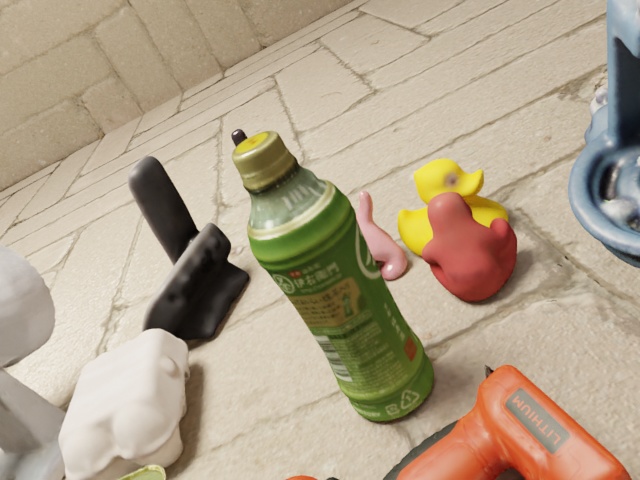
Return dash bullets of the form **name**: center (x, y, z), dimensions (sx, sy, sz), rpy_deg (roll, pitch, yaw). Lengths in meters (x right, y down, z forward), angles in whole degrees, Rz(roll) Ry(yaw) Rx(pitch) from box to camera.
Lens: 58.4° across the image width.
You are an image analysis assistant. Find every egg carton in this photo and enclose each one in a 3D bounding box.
- **egg carton**: center (-0.169, 0.149, 0.521), dimensions (0.107, 0.069, 0.150), rpy_deg (-27, 27, 4)

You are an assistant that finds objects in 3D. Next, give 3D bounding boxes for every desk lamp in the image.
- **desk lamp**: center (-0.316, 0.135, 0.526), dimensions (0.117, 0.214, 0.203), rpy_deg (-16, 30, 24)

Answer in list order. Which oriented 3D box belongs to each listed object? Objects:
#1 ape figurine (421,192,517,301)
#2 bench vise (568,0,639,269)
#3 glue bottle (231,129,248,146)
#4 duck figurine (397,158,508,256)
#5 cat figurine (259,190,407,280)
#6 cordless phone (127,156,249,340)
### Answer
- **ape figurine**: center (0.118, -0.001, 0.477), dimensions (0.077, 0.092, 0.076), rpy_deg (-12, 32, 31)
- **bench vise**: center (0.200, -0.066, 0.369), dimensions (0.121, 0.220, 0.207), rpy_deg (-28, 27, 2)
- **glue bottle**: center (-0.047, -0.044, 0.619), dimensions (0.078, 0.173, 0.037), rpy_deg (-16, 30, 24)
- **duck figurine**: center (0.116, -0.035, 0.544), dimensions (0.104, 0.086, 0.077), rpy_deg (-12, 32, 31)
- **cat figurine**: center (0.005, 0.002, 0.552), dimensions (0.128, 0.118, 0.067), rpy_deg (-31, 27, -4)
- **cordless phone**: center (-0.173, 0.013, 0.630), dimensions (0.094, 0.185, 0.147), rpy_deg (-15, 30, 25)
